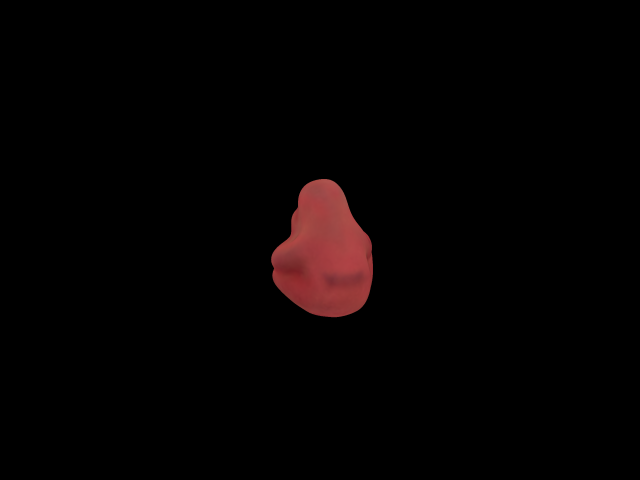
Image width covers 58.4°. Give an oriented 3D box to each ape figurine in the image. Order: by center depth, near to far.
[{"bbox_3d":[0.004,0.001,0.400,0.078,0.092,0.076,-6,23,-14],"label":"ape figurine"}]
